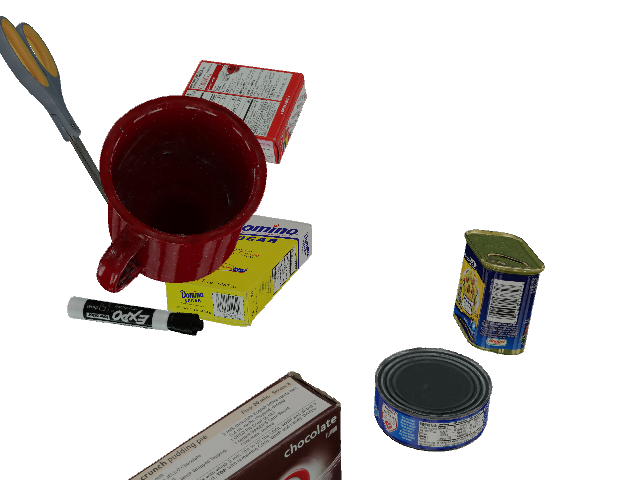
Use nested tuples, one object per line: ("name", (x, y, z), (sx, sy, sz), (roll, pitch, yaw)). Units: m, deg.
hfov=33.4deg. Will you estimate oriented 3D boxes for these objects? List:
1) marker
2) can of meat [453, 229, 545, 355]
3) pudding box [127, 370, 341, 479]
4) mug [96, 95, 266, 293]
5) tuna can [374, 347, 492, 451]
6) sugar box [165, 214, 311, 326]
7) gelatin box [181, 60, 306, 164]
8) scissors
("marker", (-0.157, 0.064, 0.906), (0.121, 0.020, 0.020), (7, 2, 15))
("can of meat", (0.159, 0.046, 0.970), (0.057, 0.084, 0.102), (6, 18, -7))
("pudding box", (-0.040, 0.126, 0.493), (0.039, 0.090, 0.113), (30, 47, 34))
("mug", (-0.089, -0.016, 0.623), (0.093, 0.117, 0.082), (33, -26, 3))
("tuna can", (0.082, 0.117, 0.788), (0.086, 0.034, 0.086), (1, 29, -1))
("sugar box", (-0.082, 0.027, 1.132), (0.093, 0.048, 0.176), (9, 30, 18))
("gelatin box", (-0.063, -0.099, 0.816), (0.089, 0.073, 0.030), (9, -37, 14))
("scissors", (-0.223, -0.112, 0.937), (0.016, 0.201, 0.096), (-27, 26, 10))
